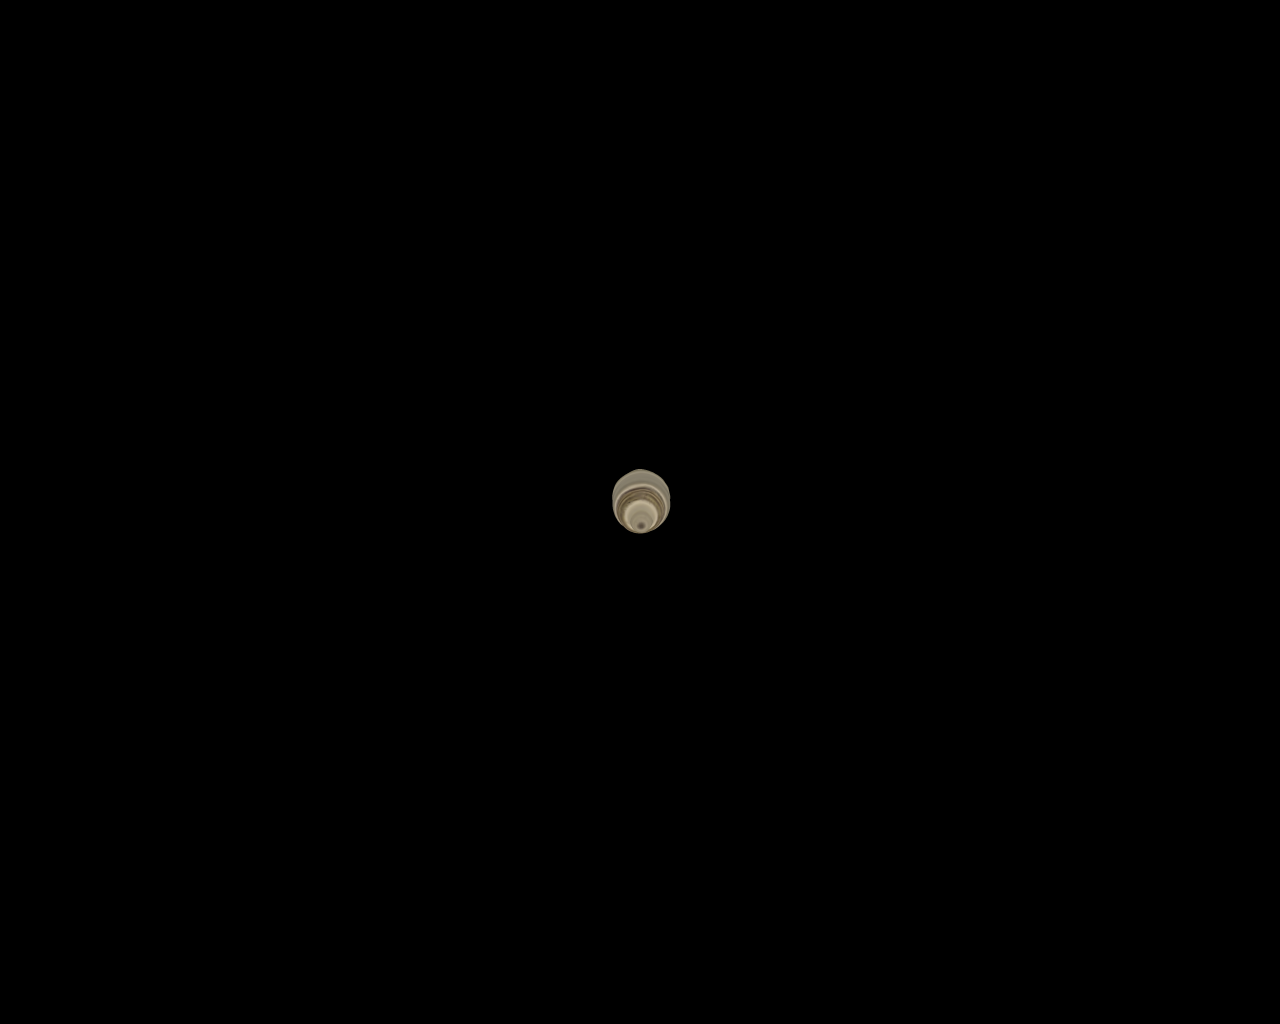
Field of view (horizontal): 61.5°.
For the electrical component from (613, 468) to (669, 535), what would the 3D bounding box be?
[{"bbox_3d":[0.001,-0.003,0.650,0.035,0.035,0.061,0,21,0],"label":"electrical component"}]
